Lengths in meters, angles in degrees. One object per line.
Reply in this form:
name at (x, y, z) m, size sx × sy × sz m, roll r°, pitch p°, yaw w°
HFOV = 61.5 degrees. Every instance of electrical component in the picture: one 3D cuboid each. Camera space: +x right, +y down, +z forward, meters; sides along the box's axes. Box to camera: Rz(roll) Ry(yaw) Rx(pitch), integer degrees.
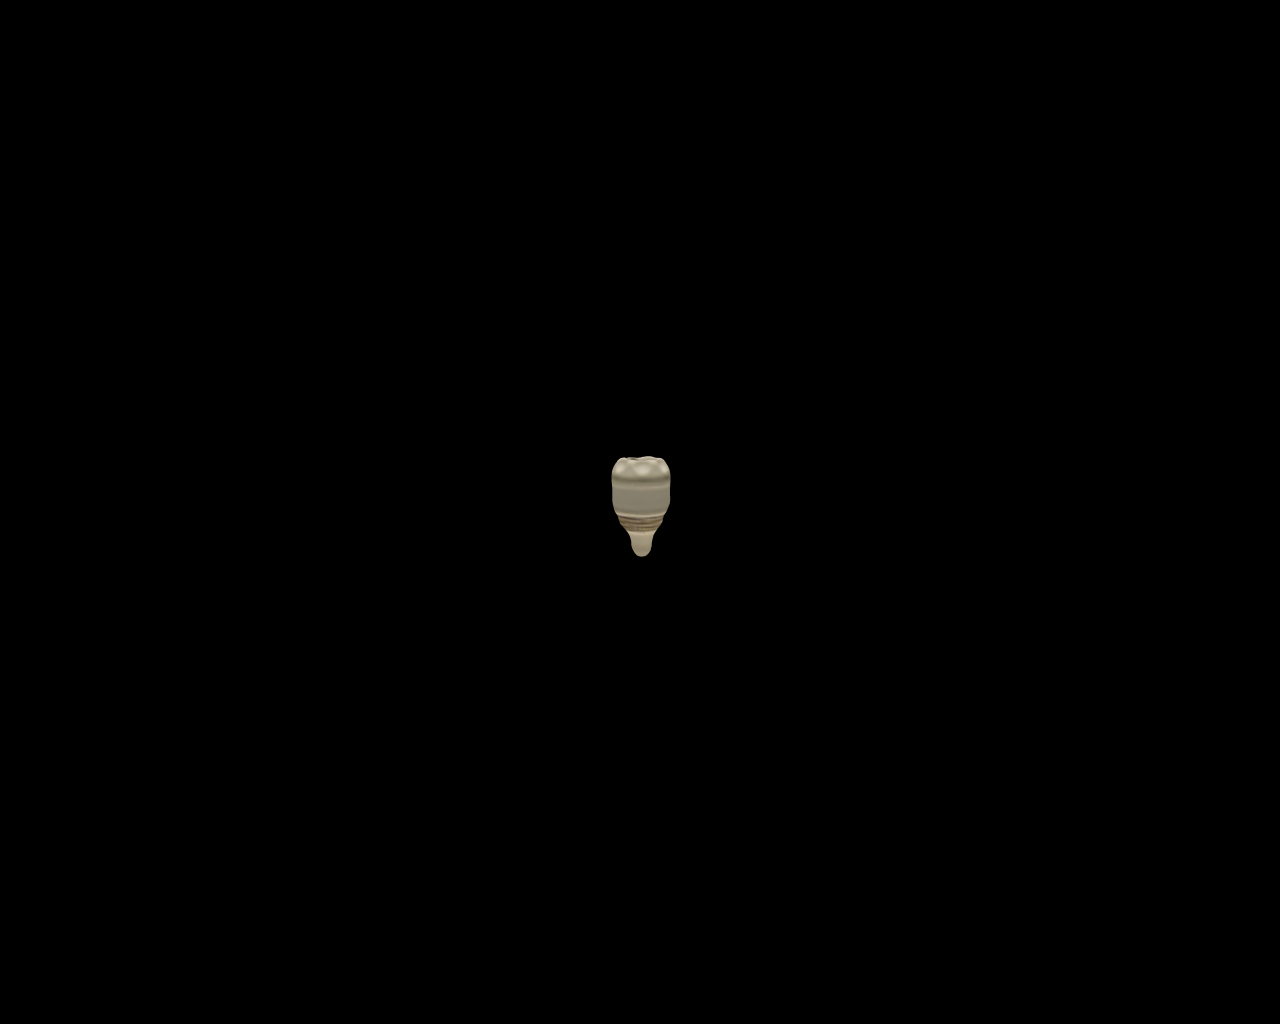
electrical component at (0.001, -0.003, 0.650) m, size 0.035 × 0.061 × 0.035 m, roll 0°, pitch 11°, yaw 0°
